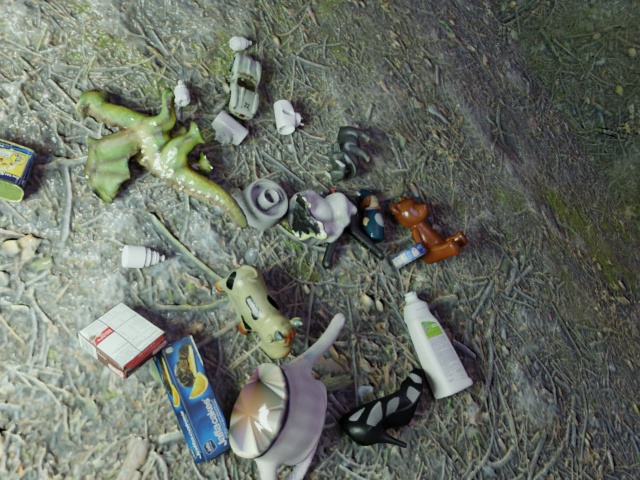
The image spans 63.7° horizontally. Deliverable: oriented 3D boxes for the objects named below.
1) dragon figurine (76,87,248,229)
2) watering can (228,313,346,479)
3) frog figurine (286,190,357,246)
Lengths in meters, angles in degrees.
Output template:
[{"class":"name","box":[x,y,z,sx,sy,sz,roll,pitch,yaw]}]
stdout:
[{"class":"dragon figurine","box":[-0.340,-0.150,1.025,0.245,0.120,0.412,-31,83,-25]},{"class":"watering can","box":[-0.047,0.274,0.930,0.221,0.104,0.353,42,57,-50]},{"class":"frog figurine","box":[0.004,-0.060,1.197,0.138,0.120,0.161,44,34,14]}]
